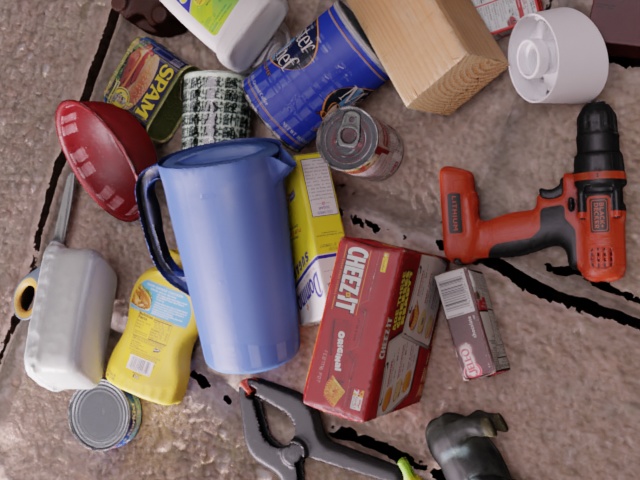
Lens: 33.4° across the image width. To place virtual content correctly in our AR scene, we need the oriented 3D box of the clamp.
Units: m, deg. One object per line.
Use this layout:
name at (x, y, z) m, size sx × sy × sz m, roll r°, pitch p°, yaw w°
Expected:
clamp at (-0.013, 0.233, 1.183) m, size 0.165 × 0.036 × 0.210 m, roll -35°, pitch 75°, yaw 14°

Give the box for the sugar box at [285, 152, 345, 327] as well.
sugar box at (-0.008, 0.001, 1.167) m, size 0.048 × 0.093 × 0.176 m, roll -6°, pitch 79°, yaw -22°

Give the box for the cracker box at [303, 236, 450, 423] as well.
cracker box at (0.062, 0.085, 1.069) m, size 0.072 × 0.213 × 0.164 m, roll 13°, pitch 91°, yaw 20°

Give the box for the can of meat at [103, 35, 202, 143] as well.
can of meat at (-0.199, -0.181, 1.272) m, size 0.084 × 0.057 × 0.102 m, roll 36°, pitch 99°, yaw 21°

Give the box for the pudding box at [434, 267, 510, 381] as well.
pudding box at (0.158, 0.087, 1.100) m, size 0.039 × 0.090 × 0.113 m, roll -16°, pitch 80°, yaw 17°

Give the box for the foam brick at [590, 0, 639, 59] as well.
foam brick at (0.314, -0.216, 1.081) m, size 0.078 × 0.051 × 0.053 m, roll 12°, pitch 90°, yaw 21°

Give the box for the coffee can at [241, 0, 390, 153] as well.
coffee can at (-0.002, -0.179, 1.171) m, size 0.140 × 0.102 × 0.103 m, roll -38°, pitch 75°, yaw 15°

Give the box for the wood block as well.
wood block at (0.098, -0.244, 1.123) m, size 0.091 × 0.090 × 0.206 m, roll -39°, pitch 67°, yaw 31°

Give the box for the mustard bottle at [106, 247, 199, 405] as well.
mustard bottle at (-0.179, 0.088, 1.244) m, size 0.096 × 0.058 × 0.191 m, roll 19°, pitch 94°, yaw 23°

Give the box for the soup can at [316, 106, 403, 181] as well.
soup can at (0.045, -0.102, 1.148) m, size 0.069 × 0.102 × 0.068 m, roll -2°, pitch 86°, yaw 20°

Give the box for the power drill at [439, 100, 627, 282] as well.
power drill at (0.220, -0.046, 1.102) m, size 0.188 × 0.057 × 0.184 m, roll -3°, pitch 85°, yaw 21°

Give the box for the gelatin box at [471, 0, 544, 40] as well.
gelatin box at (0.190, -0.254, 1.142) m, size 0.089 × 0.030 × 0.073 m, roll -16°, pitch 80°, yaw 21°

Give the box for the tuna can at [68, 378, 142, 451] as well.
tuna can at (-0.257, 0.208, 1.279) m, size 0.086 × 0.033 × 0.086 m, roll -2°, pitch 86°, yaw 21°

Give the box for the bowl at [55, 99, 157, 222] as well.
bowl at (-0.241, -0.103, 1.256) m, size 0.162 × 0.162 × 0.055 m, roll 43°, pitch 57°, yaw 18°

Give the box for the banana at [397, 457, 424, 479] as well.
banana at (0.063, 0.318, 1.143) m, size 0.069 × 0.037 × 0.198 m, roll 36°, pitch 108°, yaw 6°

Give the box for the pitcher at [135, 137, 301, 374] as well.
pitcher at (-0.100, 0.016, 1.154) m, size 0.149 × 0.144 × 0.243 m, roll 23°, pitch 125°, yaw 61°

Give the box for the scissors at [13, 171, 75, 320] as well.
scissors at (-0.343, 0.018, 1.330) m, size 0.096 × 0.016 × 0.202 m, roll -3°, pitch 85°, yaw 27°

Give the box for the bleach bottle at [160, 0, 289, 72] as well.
bleach bottle at (-0.156, -0.301, 1.202) m, size 0.251 × 0.068 × 0.102 m, roll 40°, pitch 98°, yaw 20°
